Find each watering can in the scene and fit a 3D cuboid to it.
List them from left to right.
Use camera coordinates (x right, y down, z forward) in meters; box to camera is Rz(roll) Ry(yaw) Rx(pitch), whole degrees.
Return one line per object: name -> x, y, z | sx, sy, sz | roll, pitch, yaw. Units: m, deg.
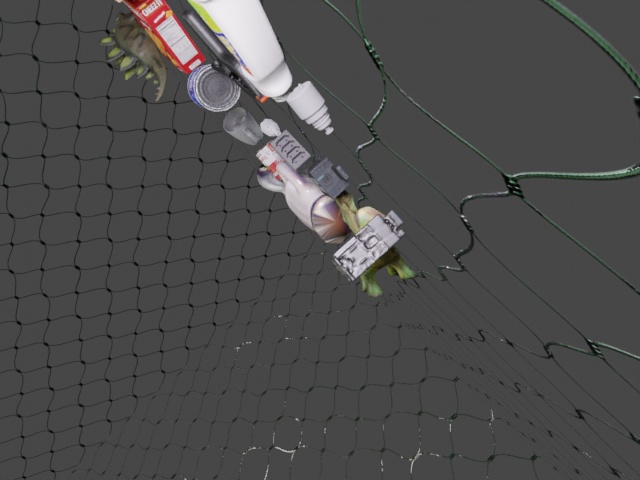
watering can -> 0.004, -0.066, 1.315 | 0.228, 0.104, 0.341 | 43, 174, 45

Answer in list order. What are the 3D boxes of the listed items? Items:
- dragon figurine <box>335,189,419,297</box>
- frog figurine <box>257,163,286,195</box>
dragon figurine -> 0.095, -0.012, 1.120 | 0.242, 0.122, 0.411 | 65, 173, -6
frog figurine -> -0.117, -0.175, 1.577 | 0.138, 0.124, 0.157 | 11, 136, 50
